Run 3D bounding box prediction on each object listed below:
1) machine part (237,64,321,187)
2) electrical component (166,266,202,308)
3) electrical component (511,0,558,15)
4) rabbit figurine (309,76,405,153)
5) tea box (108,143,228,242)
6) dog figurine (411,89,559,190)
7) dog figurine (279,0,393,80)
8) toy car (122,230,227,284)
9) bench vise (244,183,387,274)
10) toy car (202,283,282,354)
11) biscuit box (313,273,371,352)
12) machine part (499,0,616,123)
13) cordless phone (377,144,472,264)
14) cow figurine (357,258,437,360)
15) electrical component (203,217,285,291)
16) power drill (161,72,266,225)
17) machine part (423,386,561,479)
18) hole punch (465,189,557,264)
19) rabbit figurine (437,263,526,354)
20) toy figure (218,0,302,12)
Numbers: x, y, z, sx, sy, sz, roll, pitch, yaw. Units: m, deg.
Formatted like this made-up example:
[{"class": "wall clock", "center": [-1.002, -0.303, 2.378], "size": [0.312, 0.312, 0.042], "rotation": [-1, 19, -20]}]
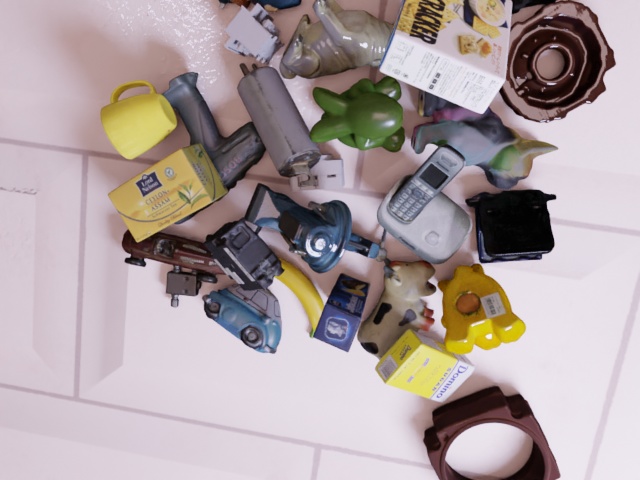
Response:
[{"class": "machine part", "center": [-0.066, -0.190, 0.867], "size": [0.079, 0.079, 0.243], "rotation": [-31, 74, 12]}, {"class": "electrical component", "center": [-0.252, 0.081, 0.998], "size": [0.063, 0.021, 0.094], "rotation": [7, 95, 5]}, {"class": "electrical component", "center": [0.318, -0.413, 0.816], "size": [0.075, 0.048, 0.119], "rotation": [-14, 99, 9]}, {"class": "rabbit figurine", "center": [0.065, -0.196, 0.818], "size": [0.159, 0.170, 0.121], "rotation": [2, 101, -7]}, {"class": "tea box", "center": [-0.249, -0.077, 0.882], "size": [0.170, 0.068, 0.098], "rotation": [-26, 100, 24]}, {"class": "dog figurine", "center": [0.258, -0.181, 0.845], "size": [0.219, 0.108, 0.191], "rotation": [8, 100, 1]}, {"class": "dog figurine", "center": [0.049, -0.292, 0.858], "size": [0.190, 0.121, 0.172], "rotation": [29, 138, -17]}, {"class": "toy car", "center": [-0.258, 0.019, 0.964], "size": [0.202, 0.053, 0.089], "rotation": [14, 81, 5]}, {"class": "bench vise", "center": [0.002, -0.013, 0.890], "size": [0.240, 0.224, 0.128], "rotation": [18, 89, -29]}, {"class": "toy car", "center": [-0.125, 0.128, 0.962], "size": [0.162, 0.109, 0.103], "rotation": [35, 81, 11]}, {"class": "biscuit box", "center": [0.039, 0.112, 0.877], "size": [0.059, 0.203, 0.062], "rotation": [22, 102, 4]}, {"class": "machine part", "center": [0.358, -0.273, 0.837], "size": [0.179, 0.056, 0.179], "rotation": [2, 103, 7]}, {"class": "cordless phone", "center": [0.190, -0.060, 0.840], "size": [0.146, 0.089, 0.184], "rotation": [37, 139, -1]}, {"class": "cow figurine", "center": [0.133, 0.116, 0.931], "size": [0.127, 0.085, 0.195], "rotation": [33, 108, -2]}, {"class": "electrical component", "center": [-0.131, 0.026, 0.896], "size": [0.058, 0.134, 0.114], "rotation": [-43, 105, -23]}, {"class": "power drill", "center": [-0.220, -0.162, 0.919], "size": [0.232, 0.086, 0.207], "rotation": [-31, 92, 14]}, {"class": "machine part", "center": [0.304, 0.382, 0.960], "size": [0.201, 0.087, 0.201], "rotation": [-25, 98, 13]}, {"class": "hole punch", "center": [0.316, -0.018, 0.887], "size": [0.142, 0.092, 0.116], "rotation": [-5, 71, 10]}, {"class": "rabbit figurine", "center": [0.254, 0.123, 0.891], "size": [0.122, 0.173, 0.162], "rotation": [-30, 52, 11]}, {"class": "toy figure", "center": [-0.106, -0.406, 0.868], "size": [0.155, 0.057, 0.064], "rotation": [5, 63, 7]}]
